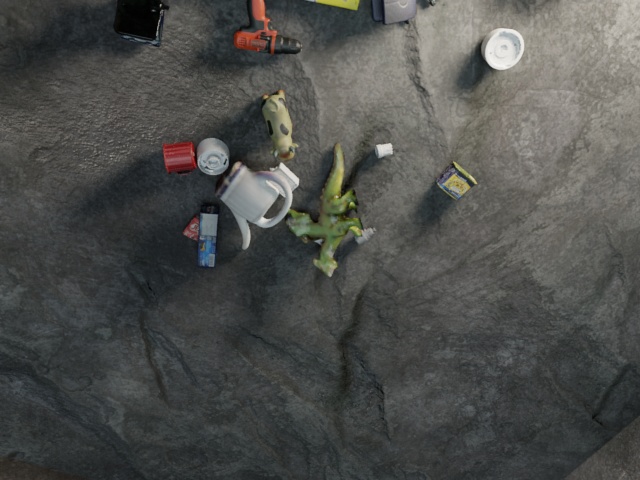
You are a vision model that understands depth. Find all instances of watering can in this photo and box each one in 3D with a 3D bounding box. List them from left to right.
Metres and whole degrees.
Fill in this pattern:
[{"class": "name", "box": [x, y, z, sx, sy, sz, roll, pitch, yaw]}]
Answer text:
[{"class": "watering can", "box": [-0.229, -0.108, 1.587, 0.223, 0.106, 0.341, 37, 131, -10]}]

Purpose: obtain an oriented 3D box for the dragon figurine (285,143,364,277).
[{"class": "dragon figurine", "box": [0.005, -0.082, 1.628, 0.242, 0.123, 0.406, -15, 102, 4]}]
